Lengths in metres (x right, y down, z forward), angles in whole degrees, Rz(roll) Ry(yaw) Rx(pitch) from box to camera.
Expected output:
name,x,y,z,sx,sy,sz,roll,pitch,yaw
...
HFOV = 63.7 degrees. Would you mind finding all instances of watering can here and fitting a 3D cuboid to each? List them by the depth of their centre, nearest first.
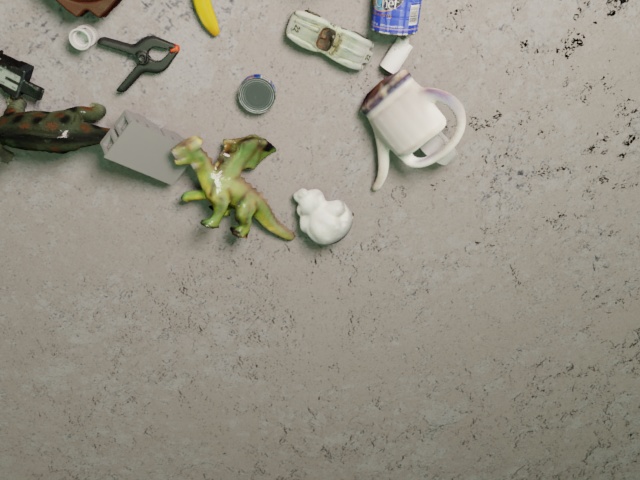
name,x,y,z,sx,sy,sz,roll,pitch,yaw
watering can,0.178,-0.254,1.210,0.224,0.106,0.342,51,140,-5

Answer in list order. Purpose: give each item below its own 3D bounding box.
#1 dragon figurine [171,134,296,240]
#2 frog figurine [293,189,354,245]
name,x,y,z,sx,sy,sz,roll,pitch,yaw
dragon figurine,-0.187,-0.142,1.278,0.408,0.124,0.239,15,114,-35
frog figurine,0.004,-0.067,1.325,0.136,0.126,0.157,-16,136,29
